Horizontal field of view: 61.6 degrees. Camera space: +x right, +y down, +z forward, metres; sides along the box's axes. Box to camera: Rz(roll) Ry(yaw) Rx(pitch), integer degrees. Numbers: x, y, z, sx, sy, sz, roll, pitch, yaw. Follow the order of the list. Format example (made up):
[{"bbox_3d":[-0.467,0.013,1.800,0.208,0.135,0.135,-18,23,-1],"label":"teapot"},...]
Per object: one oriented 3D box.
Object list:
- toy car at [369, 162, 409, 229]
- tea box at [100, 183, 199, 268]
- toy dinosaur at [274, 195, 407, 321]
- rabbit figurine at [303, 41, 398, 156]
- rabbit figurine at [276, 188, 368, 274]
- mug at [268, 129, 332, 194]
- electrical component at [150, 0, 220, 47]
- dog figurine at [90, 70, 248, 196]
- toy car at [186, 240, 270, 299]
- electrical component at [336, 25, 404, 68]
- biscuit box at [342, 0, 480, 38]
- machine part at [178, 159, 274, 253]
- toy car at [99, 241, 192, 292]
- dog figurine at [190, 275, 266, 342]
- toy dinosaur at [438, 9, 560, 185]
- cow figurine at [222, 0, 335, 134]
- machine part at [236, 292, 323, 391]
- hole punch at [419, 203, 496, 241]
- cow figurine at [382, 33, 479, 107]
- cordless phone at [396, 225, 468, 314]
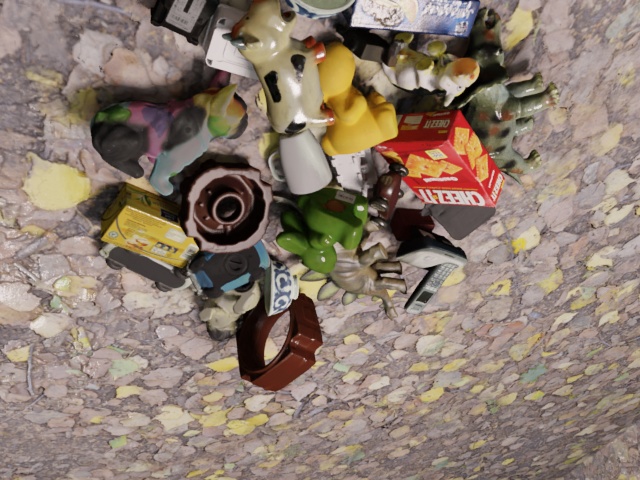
[{"bbox_3d":[0.126,-0.083,1.029,0.053,0.089,0.202,25,173,9],"label":"toy car"},{"bbox_3d":[-0.307,-0.023,1.000,0.169,0.068,0.098,27,120,-36],"label":"tea box"},{"bbox_3d":[0.049,0.039,1.157,0.199,0.105,0.470,-25,126,15],"label":"toy dinosaur"},{"bbox_3d":[0.031,-0.234,0.882,0.162,0.122,0.173,-16,124,12],"label":"rabbit figurine"},{"bbox_3d":[-0.002,-0.003,1.007,0.159,0.121,0.170,13,129,-5],"label":"rabbit figurine"},{"bbox_3d":[-0.042,-0.147,0.959,0.110,0.081,0.107,1,126,28],"label":"mug"},{"bbox_3d":[-0.176,-0.337,0.735,0.074,0.048,0.119,21,127,-35],"label":"electrical component"},{"bbox_3d":[-0.221,-0.191,0.832,0.219,0.109,0.191,-43,129,19],"label":"dog figurine"},{"bbox_3d":[-0.188,0.049,1.079,0.162,0.103,0.109,-32,100,-17],"label":"toy car"},{"bbox_3d":[0.081,-0.304,0.818,0.078,0.102,0.045,-1,133,-35],"label":"electrical component"},{"bbox_3d":[0.136,-0.352,0.808,0.203,0.063,0.059,-2,136,-16],"label":"biscuit box"},{"bbox_3d":[-0.170,-0.060,0.972,0.179,0.056,0.179,-13,117,-26],"label":"machine part"},{"bbox_3d":[-0.340,0.045,1.071,0.073,0.056,0.201,-33,134,25],"label":"toy car"},{"bbox_3d":[-0.190,0.147,1.208,0.172,0.121,0.190,-12,151,0],"label":"dog figurine"},{"bbox_3d":[0.313,-0.204,0.987,0.192,0.131,0.404,-7,142,8],"label":"toy dinosaur"},{"bbox_3d":[-0.057,-0.241,0.754,0.127,0.086,0.194,-21,126,-12],"label":"cow figurine"},{"bbox_3d":[-0.099,0.221,1.222,0.087,0.201,0.201,30,120,-36],"label":"machine part"},{"bbox_3d":[0.293,-0.080,1.137,0.142,0.092,0.115,-39,103,23],"label":"hole punch"},{"bbox_3d":[0.175,-0.258,0.848,0.068,0.168,0.098,-46,144,-14],"label":"cow figurine"},{"bbox_3d":[0.210,0.073,1.140,0.146,0.089,0.184,17,112,-36],"label":"cordless phone"}]
